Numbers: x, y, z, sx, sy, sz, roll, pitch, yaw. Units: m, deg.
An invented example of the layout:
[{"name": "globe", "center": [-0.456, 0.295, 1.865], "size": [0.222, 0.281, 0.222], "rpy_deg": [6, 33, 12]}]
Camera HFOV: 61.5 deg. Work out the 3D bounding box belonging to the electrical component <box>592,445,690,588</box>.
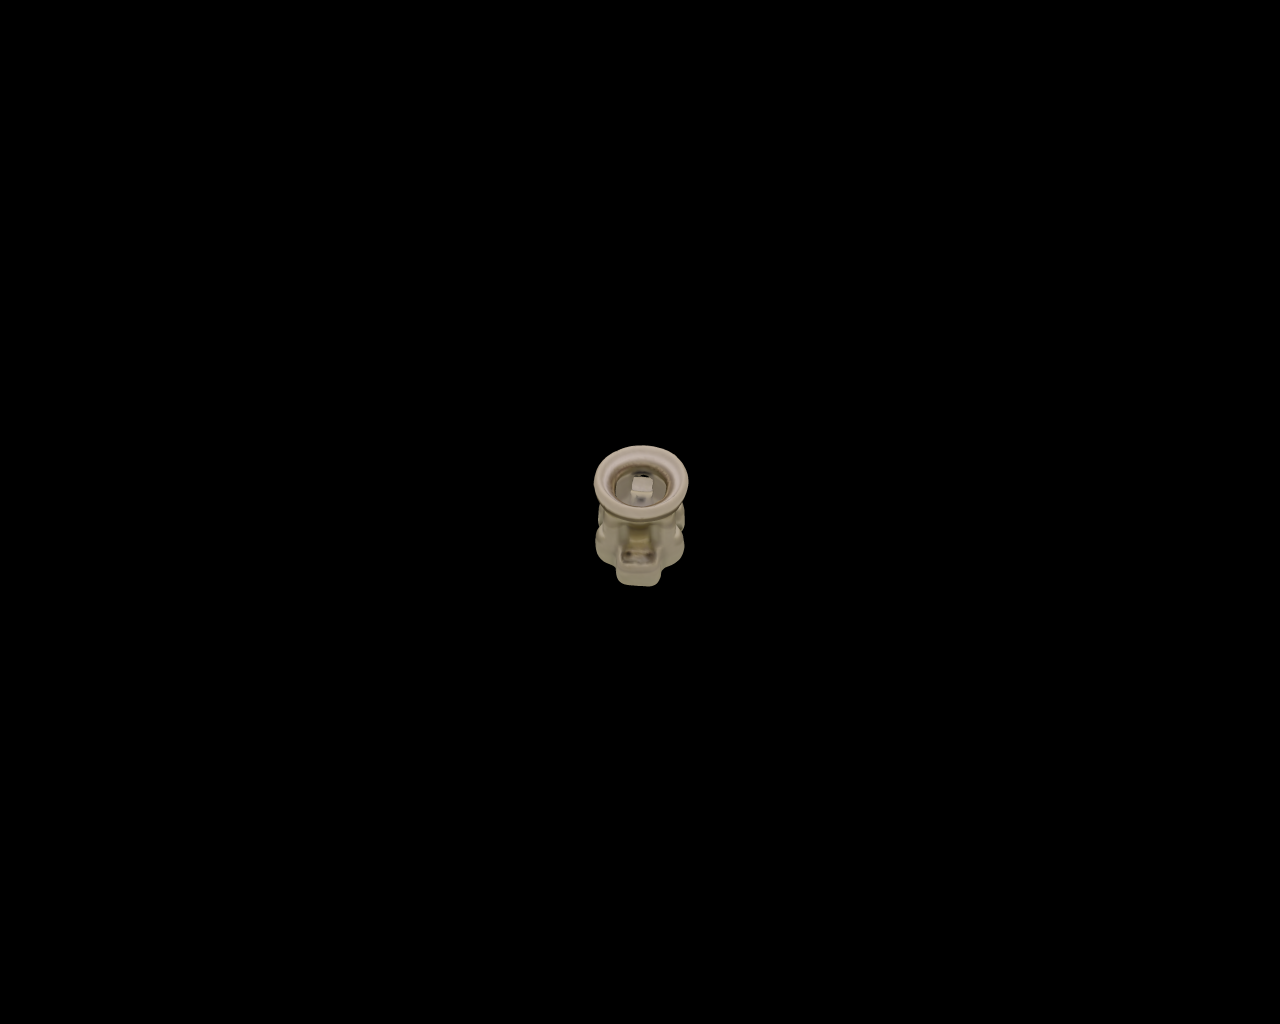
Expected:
[{"name": "electrical component", "center": [0.001, -0.003, 0.650], "size": [0.058, 0.078, 0.056], "rpy_deg": [2, -43, 2]}]
